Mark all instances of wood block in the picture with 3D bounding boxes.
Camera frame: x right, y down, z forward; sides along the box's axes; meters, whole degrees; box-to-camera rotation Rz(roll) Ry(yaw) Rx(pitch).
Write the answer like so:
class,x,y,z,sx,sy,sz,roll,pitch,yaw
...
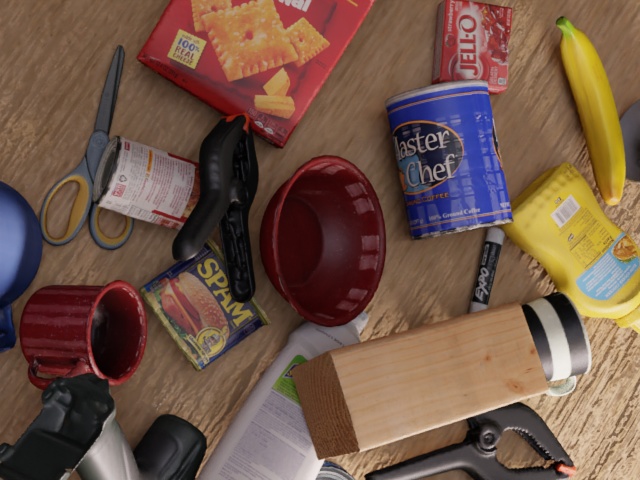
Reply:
class,x,y,z,sx,sy,sz,roll,pitch,yaw
wood block,0.092,0.128,0.977,0.205,0.091,0.090,-12,79,-27

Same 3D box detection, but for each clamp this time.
class,x,y,z,sx,sy,sz,roll,pitch,yaw
clamp,-0.081,-0.030,0.964,0.039,0.120,0.171,1,59,21
clamp,0.159,0.186,1.066,0.210,0.036,0.164,16,80,-11

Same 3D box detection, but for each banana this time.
class,x,y,z,sx,sy,sz,roll,pitch,yaw
banana,0.280,-0.135,1.101,0.069,0.037,0.198,-24,97,-50

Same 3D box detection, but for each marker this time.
class,x,y,z,sx,sy,sz,roll,pitch,yaw
marker,0.166,0.047,1.085,0.020,0.020,0.121,15,84,-10

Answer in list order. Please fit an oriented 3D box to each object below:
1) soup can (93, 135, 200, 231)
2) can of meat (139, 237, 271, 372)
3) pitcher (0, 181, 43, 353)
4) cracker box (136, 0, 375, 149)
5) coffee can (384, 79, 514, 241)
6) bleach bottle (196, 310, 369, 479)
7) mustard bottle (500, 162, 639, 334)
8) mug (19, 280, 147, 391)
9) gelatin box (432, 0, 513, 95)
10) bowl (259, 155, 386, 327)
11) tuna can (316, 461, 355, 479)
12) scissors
class,x,y,z,sx,sy,sz,roll,pitch,yaw
soup can,-0.153,-0.050,0.993,0.102,0.069,0.068,18,83,-22
can of meat,-0.110,0.062,1.011,0.084,0.057,0.102,-35,94,-9
pitcher,-0.310,0.008,0.878,0.149,0.243,0.145,24,85,-3
cracker box,-0.049,-0.218,1.012,0.164,0.072,0.214,32,95,-7
coffee can,0.126,-0.077,1.043,0.102,0.103,0.140,-10,88,-12
bleach bottle,-0.022,0.169,1.001,0.102,0.068,0.250,34,67,0
mustard bottle,0.276,0.021,1.088,0.096,0.058,0.191,-42,95,-20
mug,-0.218,0.090,0.953,0.082,0.093,0.117,0,42,24
gelatin box,0.156,-0.198,1.094,0.073,0.030,0.089,6,85,-11
bowl,-0.007,0.001,1.014,0.161,0.055,0.162,1,89,-48
tuna can,0.000,0.258,1.031,0.086,0.034,0.086,1,86,-11
scissors,-0.197,-0.078,1.023,0.096,0.016,0.201,28,81,-10
